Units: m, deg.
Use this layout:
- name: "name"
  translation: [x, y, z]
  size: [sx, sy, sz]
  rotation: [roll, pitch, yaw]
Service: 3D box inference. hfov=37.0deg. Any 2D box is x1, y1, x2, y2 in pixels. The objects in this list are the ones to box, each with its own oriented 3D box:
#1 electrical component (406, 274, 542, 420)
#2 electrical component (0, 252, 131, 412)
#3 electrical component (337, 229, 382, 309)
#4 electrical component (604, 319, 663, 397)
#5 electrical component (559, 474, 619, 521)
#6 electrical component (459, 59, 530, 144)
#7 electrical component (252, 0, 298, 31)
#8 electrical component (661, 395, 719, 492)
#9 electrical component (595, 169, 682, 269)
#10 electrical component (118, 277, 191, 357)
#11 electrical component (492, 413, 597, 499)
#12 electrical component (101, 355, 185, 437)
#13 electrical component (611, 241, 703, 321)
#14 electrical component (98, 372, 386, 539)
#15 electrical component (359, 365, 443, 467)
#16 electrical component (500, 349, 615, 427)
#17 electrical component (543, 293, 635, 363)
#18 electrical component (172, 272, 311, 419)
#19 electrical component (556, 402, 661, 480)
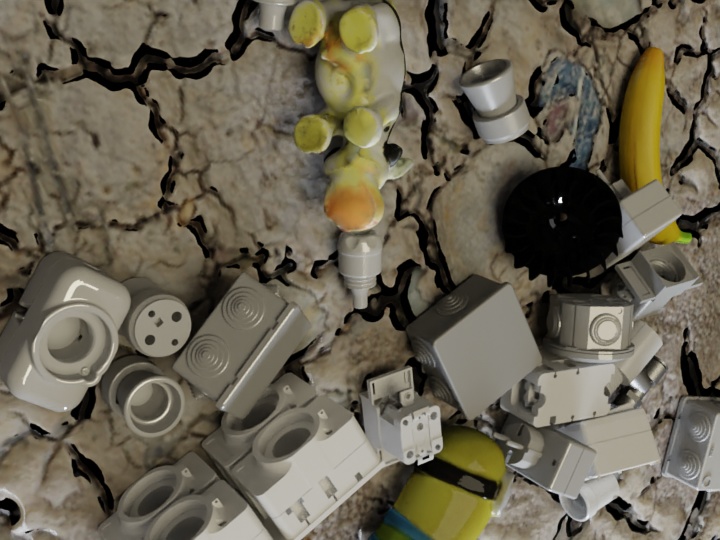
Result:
- name: "electrical component"
  translation: [0.096, 0.063, 0.911]
  size: [0.100, 0.048, 0.099]
  rotation: [-36, 120, -18]
- name: "electrical component"
  translation: [-0.198, 0.042, 0.716]
  size: [0.054, 0.059, 0.095]
  rotation: [29, 87, -35]
- name: "electrical component"
  translation: [0.000, 0.000, 0.843]
  size: [0.035, 0.035, 0.061]
  rotation: [-11, 112, -29]
- name: "electrical component"
  translation: [0.243, 0.087, 1.013]
  size: [0.081, 0.043, 0.043]
  rotation: [-47, 122, -11]
- name: "electrical component"
  translation: [0.222, 0.215, 1.039]
  size: [0.046, 0.040, 0.040]
  rotation: [-21, 114, -31]
- name: "electrical component"
  translation: [0.109, -0.135, 0.866]
  size: [0.045, 0.045, 0.055]
  rotation: [-35, 120, -19]
- name: "electrical component"
  translation: [-0.059, -0.198, 0.745]
  size: [0.048, 0.048, 0.062]
  rotation: [-5, 116, -31]
- name: "electrical component"
  translation: [0.370, 0.180, 1.115]
  size: [0.100, 0.048, 0.099]
  rotation: [6, 100, -33]
- name: "electrical component"
  translation: [0.227, -0.054, 0.951]
  size: [0.047, 0.083, 0.075]
  rotation: [-30, 79, -22]
- name: "electrical component"
  translation: [-0.147, 0.033, 0.747]
  size: [0.045, 0.055, 0.045]
  rotation: [-9, 108, -30]
- name: "electrical component"
  translation: [0.149, 0.157, 0.950]
  size: [0.076, 0.083, 0.047]
  rotation: [24, 90, -34]
- name: "electrical component"
  translation: [-0.154, 0.088, 0.758]
  size: [0.045, 0.055, 0.045]
  rotation: [-10, 109, -30]
- name: "electrical component"
  translation: [0.270, 0.012, 0.995]
  size: [0.081, 0.042, 0.063]
  rotation: [-13, 151, -30]
- name: "electrical component"
  translation: [-0.090, 0.163, 0.789]
  size: [0.186, 0.105, 0.060]
  rotation: [-39, 120, -17]
- name: "electrical component"
  translation: [0.034, 0.125, 0.882]
  size: [0.042, 0.064, 0.081]
  rotation: [-17, 112, -27]
- name: "electrical component"
  translation: [0.175, 0.103, 0.967]
  size: [0.089, 0.056, 0.050]
  rotation: [-4, 106, -31]
- name: "electrical component"
  translation: [0.205, 0.051, 0.958]
  size: [0.080, 0.080, 0.051]
  rotation: [-3, 100, -31]
- name: "electrical component"
  translation: [-0.084, 0.054, 0.772]
  size: [0.048, 0.099, 0.099]
  rotation: [35, 82, 10]
- name: "electrical component"
  translation: [0.219, 0.163, 1.001]
  size: [0.096, 0.062, 0.061]
  rotation: [-7, 74, -30]
